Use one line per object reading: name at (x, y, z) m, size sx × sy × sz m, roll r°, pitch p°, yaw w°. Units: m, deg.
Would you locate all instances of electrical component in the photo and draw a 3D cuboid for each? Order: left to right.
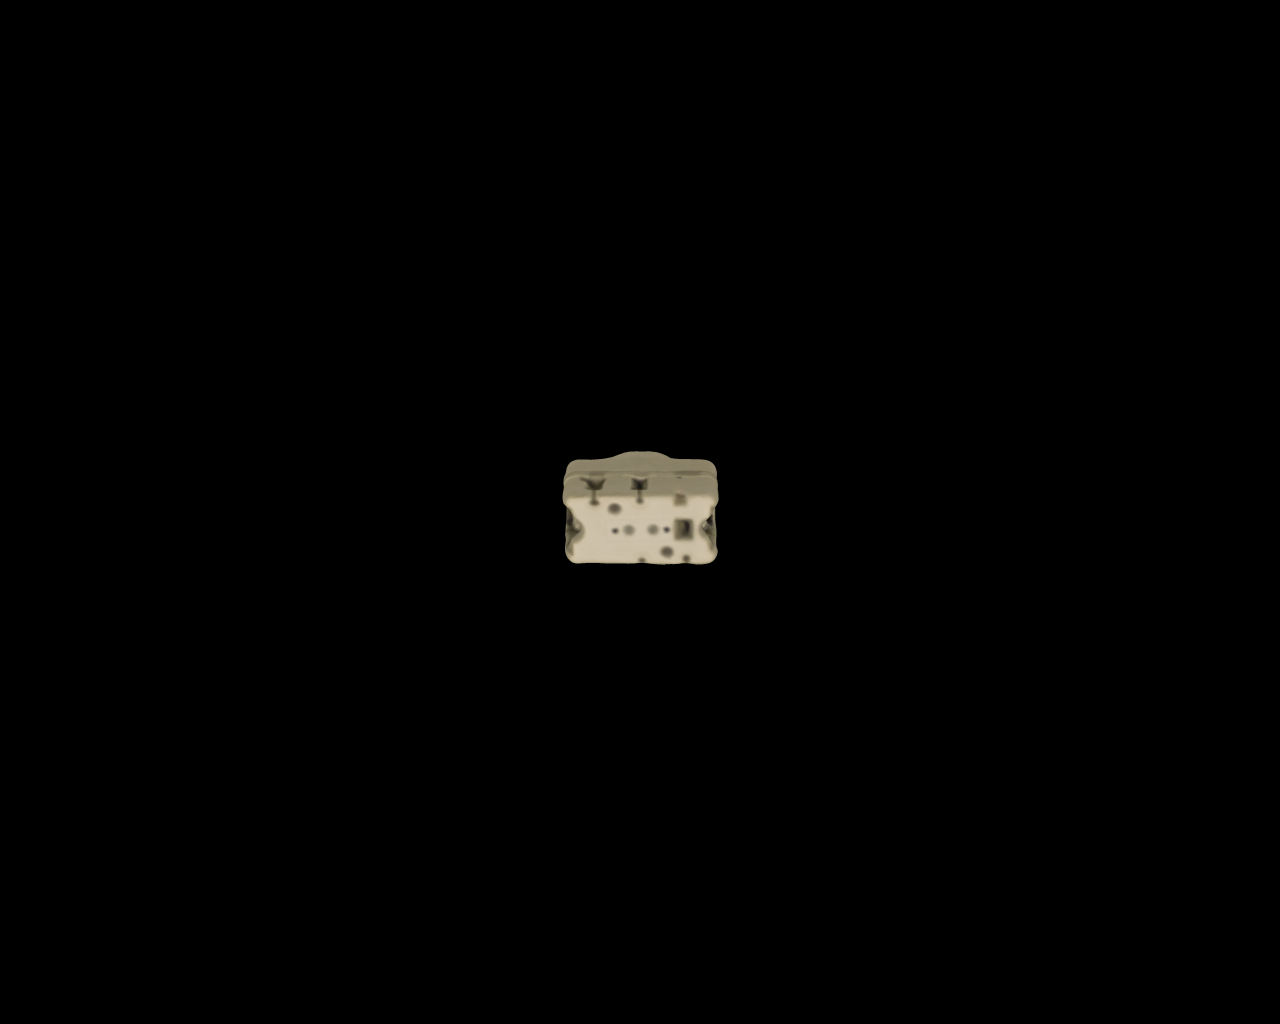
electrical component at (0.001, -0.003, 0.650) m, size 0.089 × 0.050 × 0.056 m, roll 0°, pitch 29°, yaw 0°
